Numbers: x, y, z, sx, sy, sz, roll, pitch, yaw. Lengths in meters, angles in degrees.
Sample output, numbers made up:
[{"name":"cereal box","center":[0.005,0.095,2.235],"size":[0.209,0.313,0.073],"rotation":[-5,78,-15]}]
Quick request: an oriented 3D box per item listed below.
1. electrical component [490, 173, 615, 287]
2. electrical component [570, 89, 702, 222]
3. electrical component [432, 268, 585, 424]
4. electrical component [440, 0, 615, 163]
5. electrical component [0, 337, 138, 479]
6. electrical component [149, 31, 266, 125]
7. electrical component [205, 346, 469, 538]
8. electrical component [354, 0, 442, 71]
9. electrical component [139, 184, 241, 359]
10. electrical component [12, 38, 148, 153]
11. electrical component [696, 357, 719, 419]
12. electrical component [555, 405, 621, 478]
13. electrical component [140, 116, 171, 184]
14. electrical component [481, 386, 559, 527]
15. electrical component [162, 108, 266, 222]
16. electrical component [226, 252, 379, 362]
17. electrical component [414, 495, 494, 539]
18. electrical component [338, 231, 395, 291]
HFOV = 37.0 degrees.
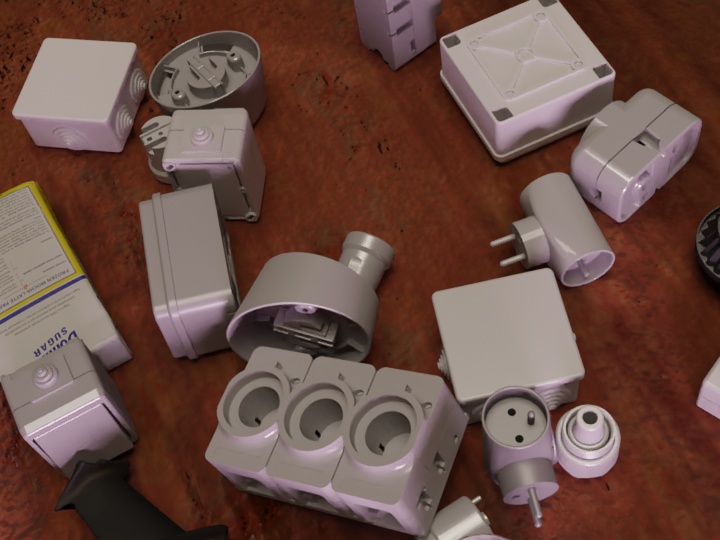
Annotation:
[{"name":"electrical component","center":[0.138,-0.025,0.807],"size":[0.079,0.043,0.077],"rotation":[-20,58,-4]},{"name":"electrical component","center":[0.209,-0.092,0.831],"size":[0.095,0.053,0.059],"rotation":[-41,62,-16]},{"name":"electrical component","center":[0.104,0.055,0.760],"size":[0.100,0.048,0.099],"rotation":[-12,58,1]},{"name":"electrical component","center":[0.135,-0.158,0.881],"size":[0.109,0.056,0.108],"rotation":[-24,58,-7]},{"name":"electrical component","center":[-0.203,0.098,0.753],"size":[0.062,0.096,0.061],"rotation":[-28,59,-8]},{"name":"electrical component","center":[-0.128,-0.159,0.916],"size":[0.099,0.064,0.099],"rotation":[-4,59,6]},{"name":"electrical component","center":[-0.017,0.109,0.716],"size":[0.150,0.061,0.089],"rotation":[7,59,30]},{"name":"electrical component","center":[0.032,-0.226,0.918],"size":[0.056,0.089,0.050],"rotation":[-37,61,-14]},{"name":"electrical component","center":[-0.126,0.001,0.811],"size":[0.057,0.078,0.113],"rotation":[-13,58,-3]},{"name":"electrical component","center":[-0.241,-0.151,0.938],"size":[0.100,0.048,0.099],"rotation":[6,60,12]},{"name":"electrical component","center":[0.271,0.056,0.719],"size":[0.047,0.075,0.083],"rotation":[32,69,25]},{"name":"electrical component","center":[0.151,0.110,0.712],"size":[0.043,0.062,0.043],"rotation":[-4,59,6]},{"name":"electrical component","center":[-0.160,-0.101,0.896],"size":[0.040,0.046,0.040],"rotation":[-4,58,7]},{"name":"electrical component","center":[0.106,0.126,0.700],"size":[0.044,0.077,0.079],"rotation":[-13,58,0]},{"name":"electrical component","center":[-0.115,-0.089,0.853],"size":[0.062,0.096,0.061],"rotation":[0,58,8]},{"name":"electrical component","center":[-0.038,0.035,0.767],"size":[0.099,0.099,0.064],"rotation":[10,55,15]},{"name":"electrical component","center":[0.053,0.180,0.697],"size":[0.078,0.040,0.040],"rotation":[-30,59,-10]},{"name":"electrical component","center":[0.000,0.000,0.816],"size":[0.040,0.040,0.046],"rotation":[18,69,18]}]
